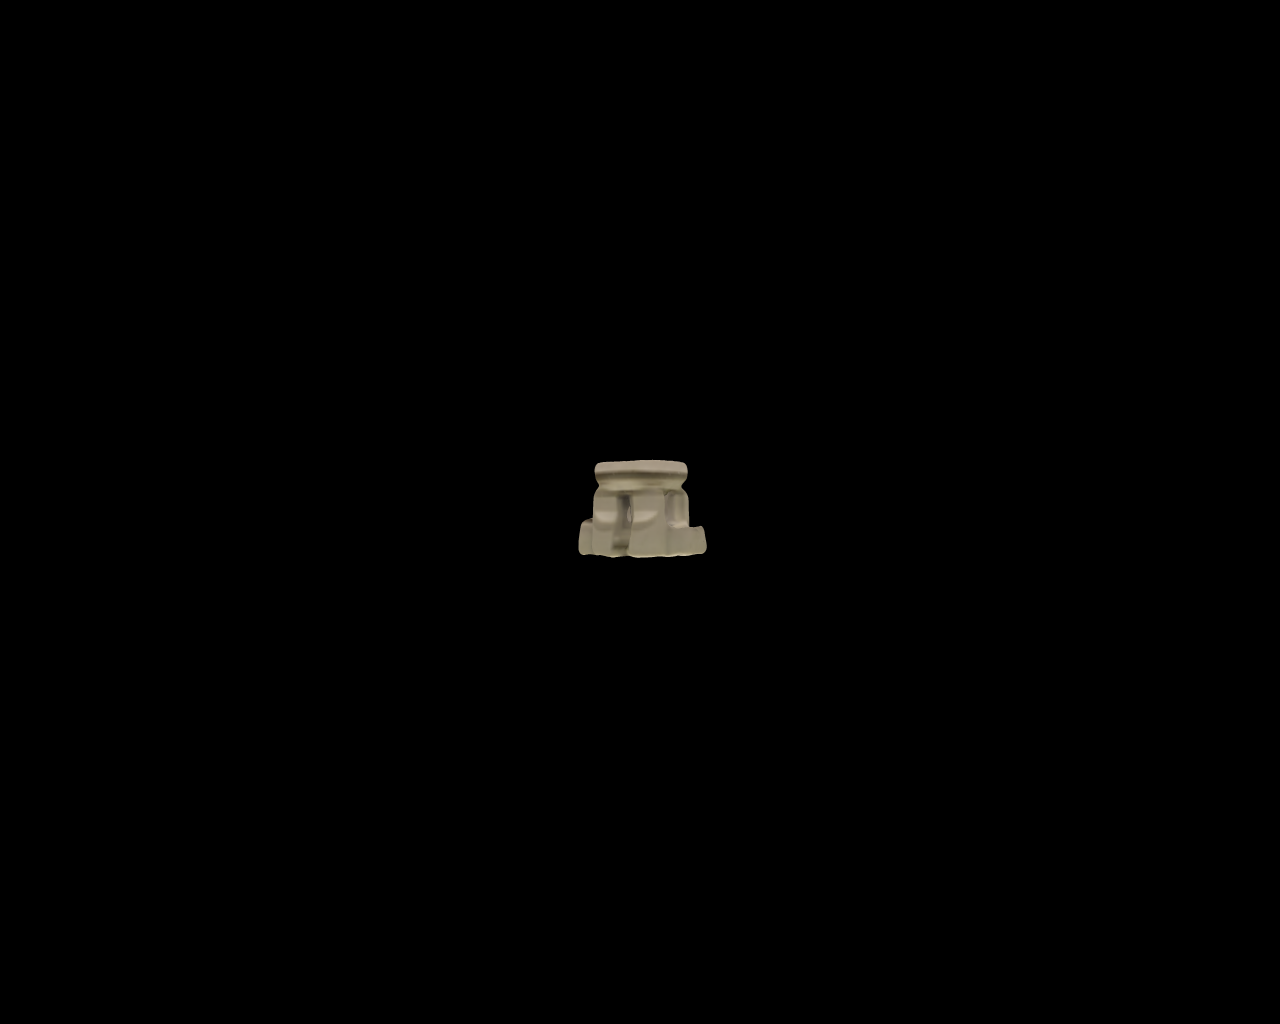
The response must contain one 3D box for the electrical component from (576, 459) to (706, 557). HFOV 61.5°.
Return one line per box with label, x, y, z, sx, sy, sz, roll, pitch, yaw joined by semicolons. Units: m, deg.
electrical component;0.001;-0.003;0.650;0.078;0.057;0.058;0;0;28
